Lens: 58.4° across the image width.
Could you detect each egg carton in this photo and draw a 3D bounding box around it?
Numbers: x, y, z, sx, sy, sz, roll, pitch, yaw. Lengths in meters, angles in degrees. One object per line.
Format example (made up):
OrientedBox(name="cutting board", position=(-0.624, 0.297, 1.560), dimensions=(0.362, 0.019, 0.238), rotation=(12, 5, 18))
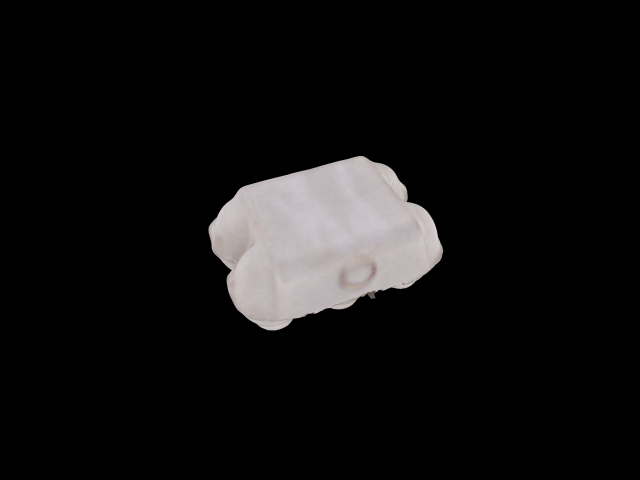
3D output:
OrientedBox(name="egg carton", position=(0.004, 0.001, 0.400), dimensions=(0.150, 0.069, 0.107), rotation=(-17, 48, -16))
